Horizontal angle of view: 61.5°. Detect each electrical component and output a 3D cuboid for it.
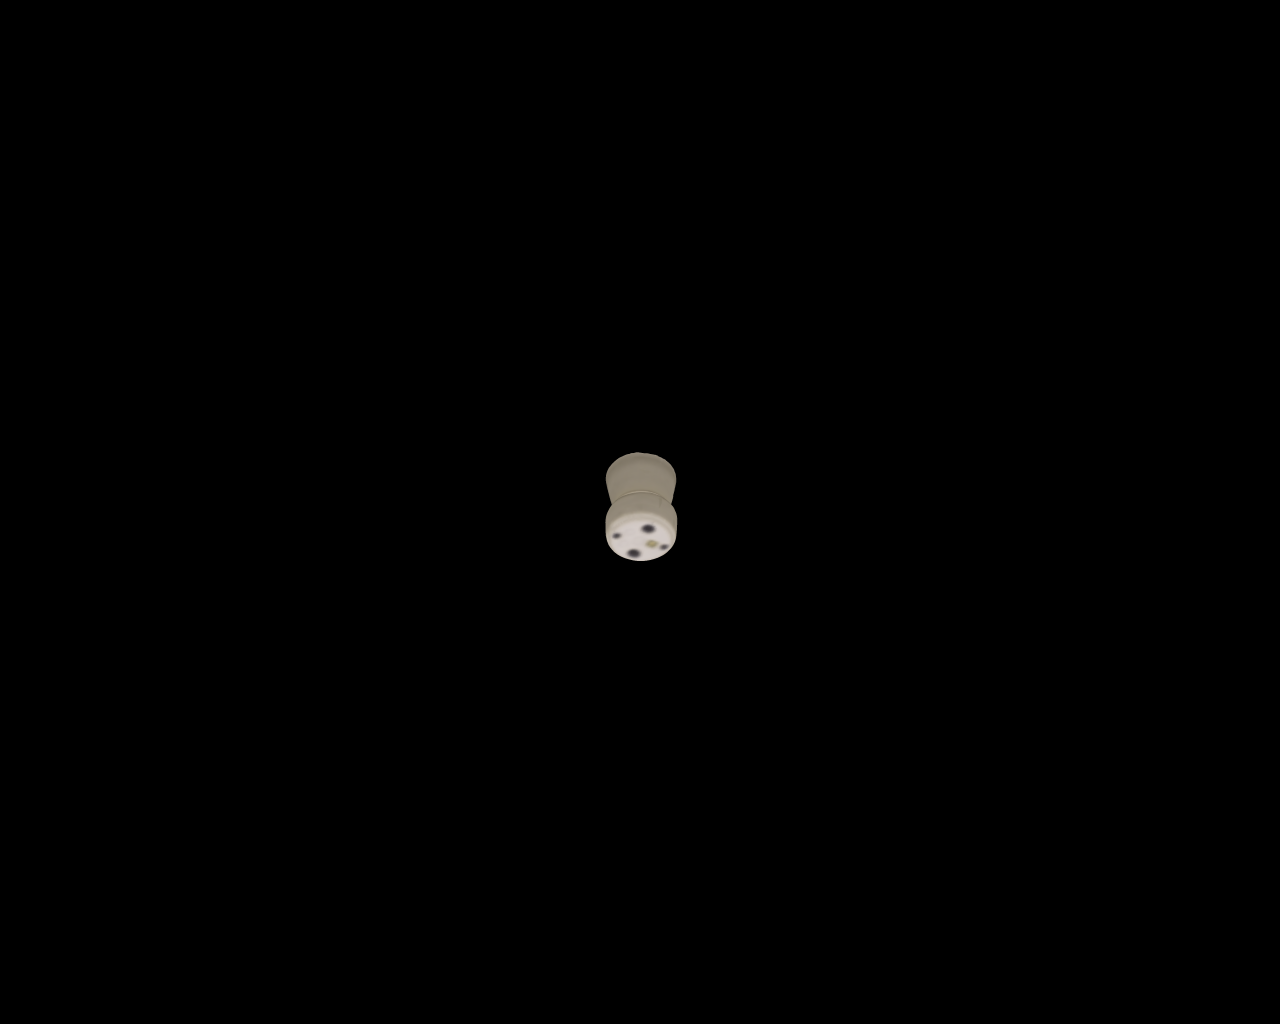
[{"bbox_3d":[0.001,-0.003,0.650,0.045,0.055,0.044,0,-44,0],"label":"electrical component"}]
